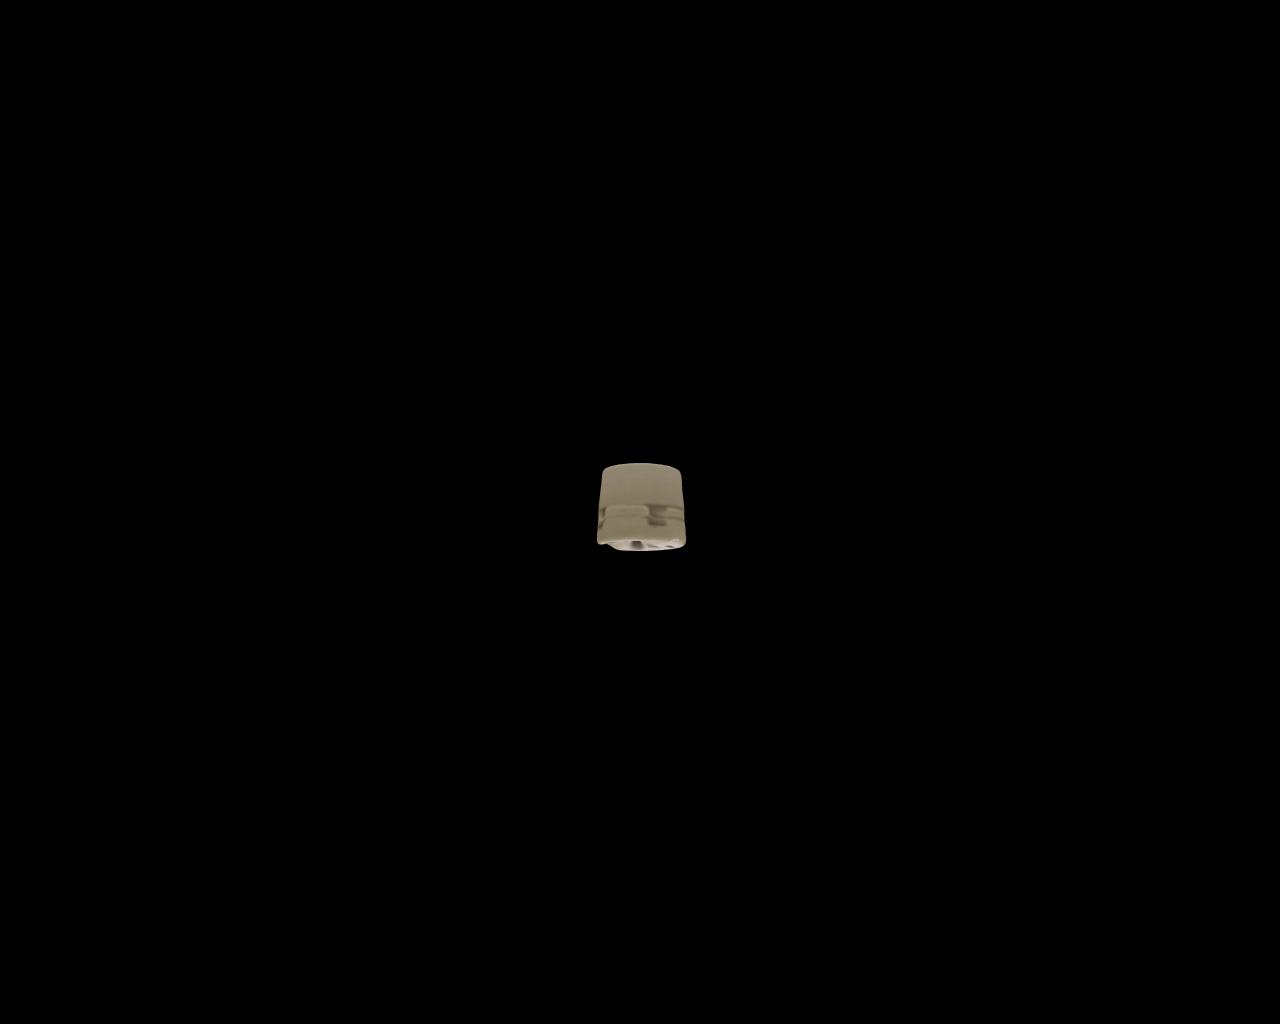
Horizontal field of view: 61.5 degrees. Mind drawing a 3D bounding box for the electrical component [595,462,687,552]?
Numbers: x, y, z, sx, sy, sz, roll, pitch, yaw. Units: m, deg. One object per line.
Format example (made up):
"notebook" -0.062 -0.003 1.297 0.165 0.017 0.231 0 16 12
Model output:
"electrical component" 0.001 -0.003 0.650 0.055 0.047 0.055 0 -10 0
